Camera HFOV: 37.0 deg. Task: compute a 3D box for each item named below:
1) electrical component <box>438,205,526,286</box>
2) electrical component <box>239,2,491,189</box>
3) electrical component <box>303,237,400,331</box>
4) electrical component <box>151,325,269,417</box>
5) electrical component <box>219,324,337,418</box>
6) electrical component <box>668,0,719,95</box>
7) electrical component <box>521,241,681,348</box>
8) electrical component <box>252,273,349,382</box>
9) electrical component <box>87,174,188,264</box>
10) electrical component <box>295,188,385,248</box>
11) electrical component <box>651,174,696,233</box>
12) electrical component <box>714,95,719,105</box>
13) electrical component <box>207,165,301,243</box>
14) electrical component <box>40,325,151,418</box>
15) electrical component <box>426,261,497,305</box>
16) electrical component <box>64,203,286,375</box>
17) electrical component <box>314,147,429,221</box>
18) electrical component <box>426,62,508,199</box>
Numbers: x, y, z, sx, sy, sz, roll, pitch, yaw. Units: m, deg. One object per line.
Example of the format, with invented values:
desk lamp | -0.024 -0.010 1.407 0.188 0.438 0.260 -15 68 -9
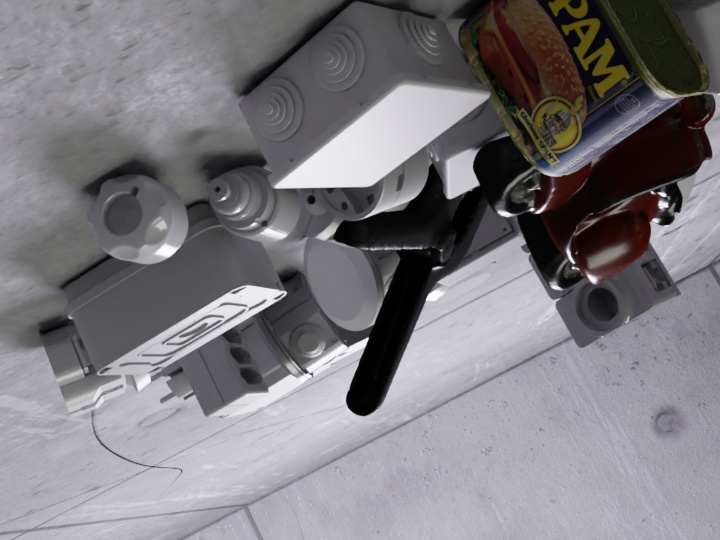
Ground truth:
electrical component | 0.093 -0.036 0.873 0.096 0.061 0.061 -30 167 12
electrical component | 0.001 -0.084 0.527 0.100 0.048 0.100 -35 165 31
electrical component | 0.000 0.000 0.789 0.051 0.080 0.080 -25 169 -36
electrical component | -0.125 0.074 0.816 0.076 0.083 0.047 -30 167 13
electrical component | -0.087 0.086 1.001 0.113 0.057 0.078 -33 166 24
electrical component | 0.205 -0.143 0.591 0.109 0.056 0.109 -25 -162 -10
electrical component | 0.207 -0.016 0.981 0.062 0.150 0.089 -16 163 -47
electrical component | -0.049 0.046 0.872 0.051 0.080 0.080 -34 167 4
electrical component | -0.108 -0.024 0.552 0.043 0.043 0.062 -29 168 9
electrical component | -0.016 -0.039 0.680 0.043 0.043 0.081 -31 167 14
electrical component | 0.191 -0.079 0.813 0.108 0.108 0.060 -35 159 30
electrical component | 0.164 -0.107 0.736 0.150 0.061 0.089 -35 165 29
electrical component | -0.062 -0.038 0.596 0.040 0.040 0.078 -30 166 13
electrical component | -0.176 0.061 0.721 0.057 0.058 0.078 -21 166 -16
electrical component | 0.083 -0.004 1.005 0.080 0.051 0.080 -26 167 -6
electrical component | -0.113 0.013 0.658 0.113 0.057 0.078 -30 167 13
electrical component | 0.007 -0.060 0.623 0.047 0.055 0.055 -19 165 -48
electrical component | 0.080 -0.093 0.649 0.100 0.048 0.099 -27 167 -1
